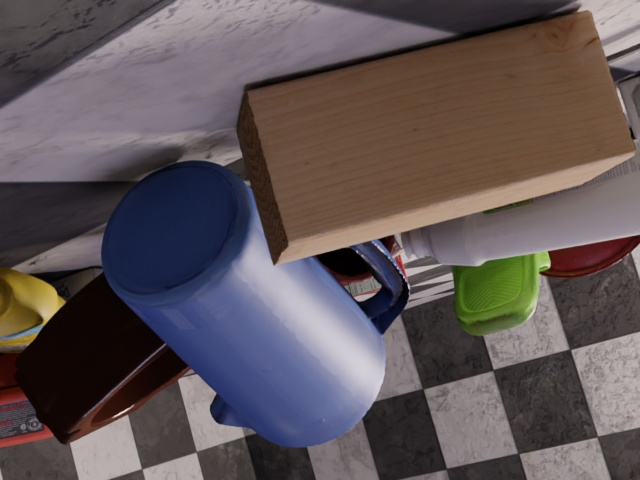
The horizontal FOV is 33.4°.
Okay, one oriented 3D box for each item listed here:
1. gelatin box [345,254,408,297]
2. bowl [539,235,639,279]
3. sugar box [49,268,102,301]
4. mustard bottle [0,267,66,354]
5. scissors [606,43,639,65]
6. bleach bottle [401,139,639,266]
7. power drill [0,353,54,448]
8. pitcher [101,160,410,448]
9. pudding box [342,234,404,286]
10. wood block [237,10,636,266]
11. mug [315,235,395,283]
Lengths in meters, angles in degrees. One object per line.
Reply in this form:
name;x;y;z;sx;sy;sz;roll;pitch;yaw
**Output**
gelatin box;0.052;0.028;1.273;0.089;0.073;0.030;-16;176;-3
bowl;0.280;-0.036;1.167;0.162;0.162;0.055;-20;129;26
sugar box;-0.211;0.060;1.085;0.093;0.048;0.176;-19;168;22
mustard bottle;-0.269;0.059;0.901;0.096;0.058;0.192;-2;170;-8
scissors;0.161;-0.106;0.770;0.202;0.016;0.096;-19;173;20
bleach bottle;0.193;-0.028;0.908;0.251;0.068;0.102;-13;-158;18
power drill;-0.328;0.131;1.025;0.184;0.057;0.188;-10;-155;-18
pitcher;-0.042;0.042;0.763;0.145;0.149;0.242;8;155;28
pudding box;0.052;0.013;1.190;0.113;0.039;0.090;-32;-176;-36
wood block;0.063;-0.058;0.631;0.206;0.091;0.090;-15;173;-10
mug;-0.006;0.001;0.906;0.117;0.093;0.082;-26;-177;-32
